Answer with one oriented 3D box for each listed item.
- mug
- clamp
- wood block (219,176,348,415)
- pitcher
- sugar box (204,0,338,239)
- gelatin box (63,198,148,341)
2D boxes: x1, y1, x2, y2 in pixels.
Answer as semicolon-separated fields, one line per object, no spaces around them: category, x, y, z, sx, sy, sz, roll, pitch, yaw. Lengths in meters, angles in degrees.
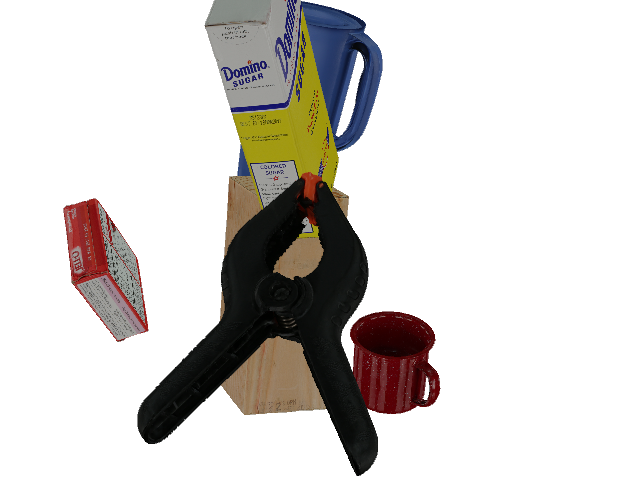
mug;0.086;0.142;1.174;0.093;0.081;0.117;-24;38;-38
clamp;-0.010;0.043;0.556;0.120;0.171;0.039;17;-28;10
wood block;-0.038;0.049;1.006;0.090;0.206;0.091;-1;16;-22
pitcher;-0.023;-0.163;1.305;0.144;0.243;0.149;5;23;-15
sugar box;-0.027;-0.095;0.718;0.048;0.176;0.093;-2;43;12
gelatin box;-0.163;0.023;0.809;0.030;0.073;0.089;-19;-37;3
